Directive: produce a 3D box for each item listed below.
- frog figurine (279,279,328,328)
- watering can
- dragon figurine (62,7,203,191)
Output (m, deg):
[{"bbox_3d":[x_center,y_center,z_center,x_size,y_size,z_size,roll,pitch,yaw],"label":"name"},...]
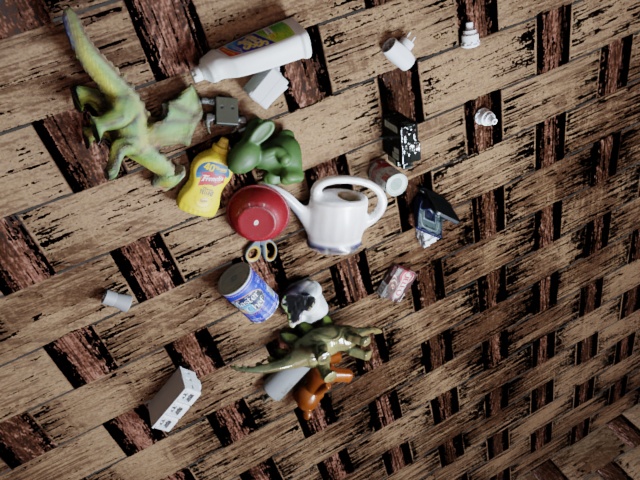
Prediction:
[{"bbox_3d":[-0.039,0.177,1.486,0.160,0.123,0.136,-3,116,-67],"label":"frog figurine"},{"bbox_3d":[0.004,-0.068,1.356,0.348,0.106,0.220,0,119,-11],"label":"watering can"},{"bbox_3d":[-0.365,-0.269,1.065,0.245,0.124,0.401,-20,129,-31],"label":"dragon figurine"}]
